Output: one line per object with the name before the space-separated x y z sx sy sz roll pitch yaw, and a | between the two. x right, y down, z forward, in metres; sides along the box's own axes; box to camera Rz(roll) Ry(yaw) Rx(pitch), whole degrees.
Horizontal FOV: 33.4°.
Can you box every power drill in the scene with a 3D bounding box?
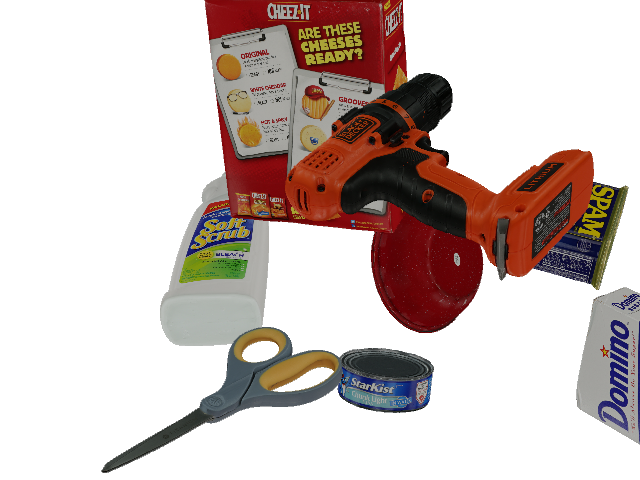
power drill | 0.095 -0.053 0.768 0.188 0.057 0.184 21 47 33

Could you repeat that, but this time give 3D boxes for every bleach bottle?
bleach bottle | -0.105 0.004 1.126 0.102 0.068 0.251 -3 37 1

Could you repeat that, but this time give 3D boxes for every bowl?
bowl | 0.134 0.024 1.212 0.161 0.162 0.055 0 -7 -40

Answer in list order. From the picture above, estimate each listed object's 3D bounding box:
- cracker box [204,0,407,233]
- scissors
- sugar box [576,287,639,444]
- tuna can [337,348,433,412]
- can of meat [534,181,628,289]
cracker box | -0.006 -0.121 0.966 0.164 0.214 0.072 6 29 20
scissors | -0.079 0.109 0.779 0.201 0.016 0.096 -14 35 -27
sugar box | 0.257 0.109 0.719 0.048 0.093 0.176 -16 29 -38
tuna can | 0.058 0.126 0.967 0.086 0.034 0.086 5 11 -1
can of meat | 0.220 -0.013 0.950 0.084 0.057 0.102 16 47 17
